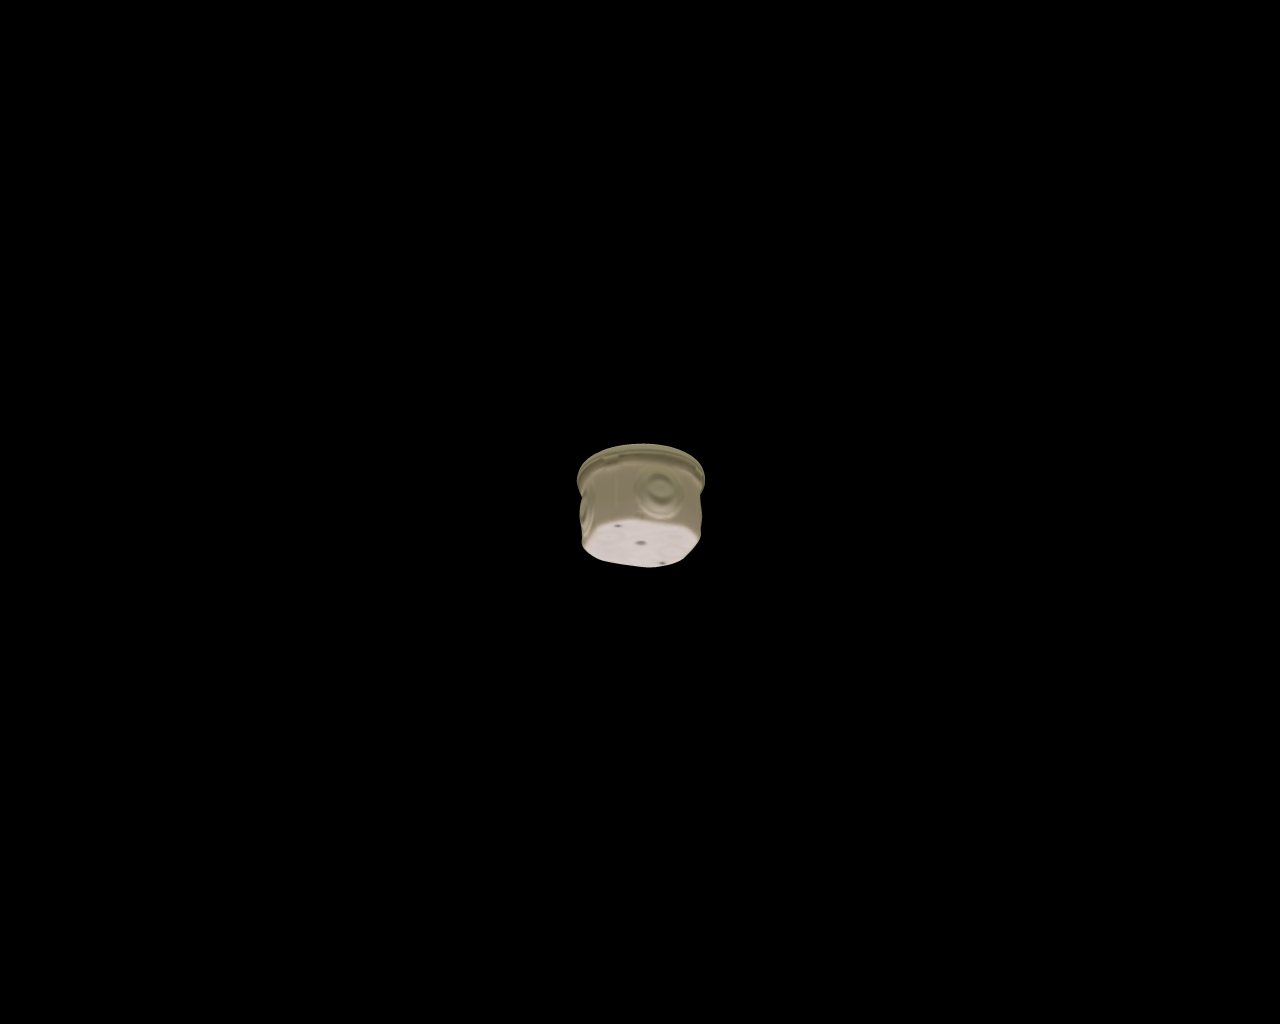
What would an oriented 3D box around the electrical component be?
[{"bbox_3d":[0.001,-0.003,0.650,0.080,0.051,0.080,0,-26,0],"label":"electrical component"}]
